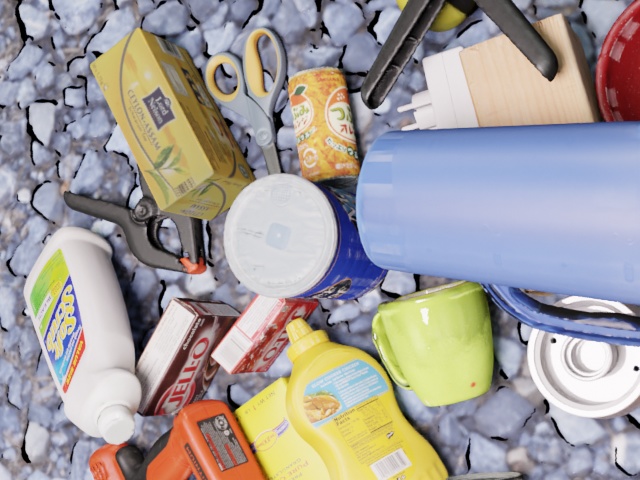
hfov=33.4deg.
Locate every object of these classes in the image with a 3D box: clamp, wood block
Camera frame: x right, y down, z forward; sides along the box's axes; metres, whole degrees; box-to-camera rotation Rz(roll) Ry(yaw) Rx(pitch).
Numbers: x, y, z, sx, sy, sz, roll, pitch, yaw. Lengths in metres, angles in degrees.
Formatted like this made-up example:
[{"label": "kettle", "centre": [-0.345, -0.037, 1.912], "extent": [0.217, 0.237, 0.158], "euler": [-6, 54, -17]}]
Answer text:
[{"label": "clamp", "centre": [-0.181, -0.025, 1.068], "extent": [0.120, 0.039, 0.171], "euler": [-38, 72, 18]}, {"label": "clamp", "centre": [0.099, -0.208, 0.867], "extent": [0.165, 0.036, 0.210], "euler": [-13, 76, 26]}, {"label": "wood block", "centre": [0.191, -0.065, 0.875], "extent": [0.091, 0.090, 0.206], "euler": [-17, 79, 21]}]

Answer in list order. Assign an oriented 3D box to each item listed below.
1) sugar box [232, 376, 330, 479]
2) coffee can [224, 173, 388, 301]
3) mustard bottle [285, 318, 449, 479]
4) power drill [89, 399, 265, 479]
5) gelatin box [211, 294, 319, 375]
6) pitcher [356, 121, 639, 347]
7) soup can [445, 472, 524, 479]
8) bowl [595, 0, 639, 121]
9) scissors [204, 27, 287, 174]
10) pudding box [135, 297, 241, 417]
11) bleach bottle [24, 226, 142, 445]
[{"label": "sugar box", "centre": [-0.016, 0.222, 0.972], "extent": [0.093, 0.048, 0.176], "euler": [-39, 71, 17]}, {"label": "coffee can", "centre": [-0.006, 0.001, 0.932], "extent": [0.103, 0.140, 0.103], "euler": [-2, 85, 24]}, {"label": "mustard bottle", "centre": [0.024, 0.152, 0.938], "extent": [0.096, 0.058, 0.192], "euler": [-24, 71, -22]}, {"label": "power drill", "centre": [-0.130, 0.246, 0.988], "extent": [0.188, 0.057, 0.184], "euler": [-41, 72, 36]}, {"label": "gelatin box", "centre": [-0.049, 0.082, 0.982], "extent": [0.030, 0.073, 0.089], "euler": [42, 103, 21]}, {"label": "pitcher", "centre": [0.156, -0.014, 0.777], "extent": [0.243, 0.144, 0.149], "euler": [4, 75, 27]}, {"label": "soup can", "centre": [0.141, 0.248, 0.886], "extent": [0.069, 0.068, 0.102], "euler": [-8, 82, 24]}, {"label": "bowl", "centre": [0.305, -0.126, 0.847], "extent": [0.162, 0.055, 0.162], "euler": [-2, 85, 24]}, {"label": "scissors", "centre": [-0.070, -0.106, 1.037], "extent": [0.096, 0.016, 0.202], "euler": [-1, 86, 26]}, {"label": "pudding box", "centre": [-0.129, 0.111, 1.007], "extent": [0.039, 0.090, 0.113], "euler": [30, 98, 24]}, {"label": "bleach bottle", "centre": [-0.213, 0.092, 0.996], "extent": [0.103, 0.068, 0.251], "euler": [-56, 37, 14]}]
